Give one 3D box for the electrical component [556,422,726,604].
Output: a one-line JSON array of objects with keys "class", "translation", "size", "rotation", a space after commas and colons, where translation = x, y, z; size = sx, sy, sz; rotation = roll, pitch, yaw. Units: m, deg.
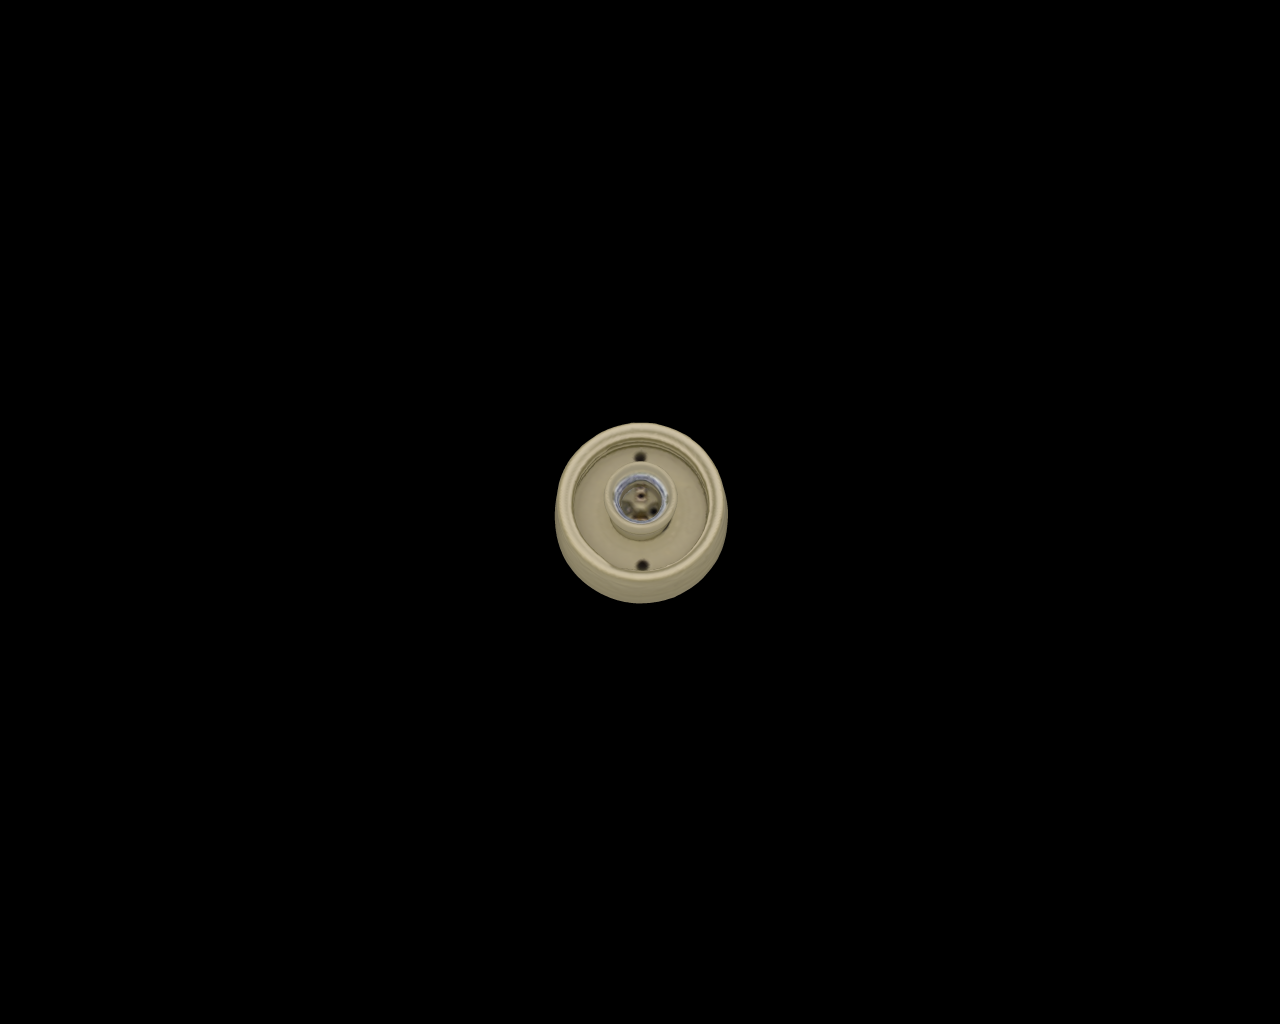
[{"class": "electrical component", "translation": [0.001, -0.003, 0.650], "size": [0.108, 0.108, 0.060], "rotation": [0, -15, 0]}]
